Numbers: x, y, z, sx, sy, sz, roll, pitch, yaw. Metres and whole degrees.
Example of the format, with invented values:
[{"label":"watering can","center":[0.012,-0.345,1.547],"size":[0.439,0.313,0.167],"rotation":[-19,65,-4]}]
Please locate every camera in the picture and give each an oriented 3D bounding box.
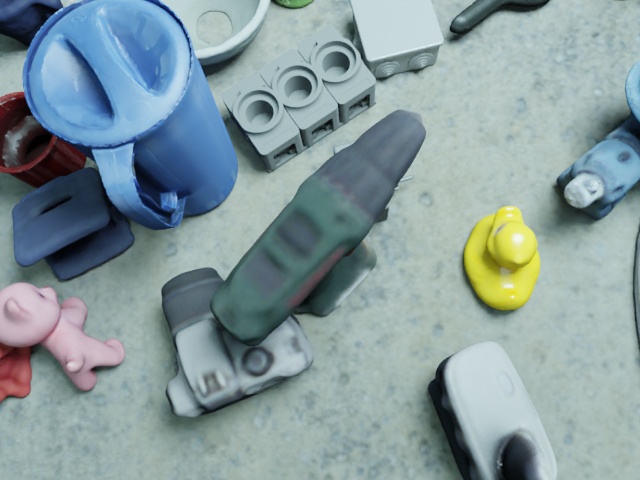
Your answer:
[{"label":"camera","center":[-0.095,0.091,0.567],"size":[0.143,0.101,0.137],"rotation":[-24,76,-2]}]

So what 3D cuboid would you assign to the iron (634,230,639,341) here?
[{"label":"iron","center":[0.377,0.026,0.530],"size":[0.118,0.141,0.258],"rotation":[-2,76,4]}]

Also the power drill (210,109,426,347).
[{"label":"power drill","center":[0.005,0.002,0.526],"size":[0.075,0.208,0.230],"rotation":[41,82,12]}]

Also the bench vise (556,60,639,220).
[{"label":"bench vise","center":[0.328,-0.103,0.524],"size":[0.121,0.220,0.207],"rotation":[31,80,11]}]

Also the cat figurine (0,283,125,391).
[{"label":"cat figurine","center":[-0.273,0.091,0.570],"size":[0.127,0.118,0.067],"rotation":[41,82,12]}]

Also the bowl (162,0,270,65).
[{"label":"bowl","center":[-0.134,-0.270,0.671],"size":[0.167,0.075,0.167],"rotation":[-1,76,4]}]

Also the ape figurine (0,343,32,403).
[{"label":"ape figurine","center":[-0.337,0.123,0.580],"size":[0.076,0.092,0.078],"rotation":[36,81,12]}]

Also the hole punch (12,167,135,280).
[{"label":"hole punch","center":[-0.273,-0.022,0.612],"size":[0.108,0.091,0.101],"rotation":[-29,76,-3]}]

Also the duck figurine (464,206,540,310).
[{"label":"duck figurine","center":[0.189,0.016,0.574],"size":[0.077,0.086,0.104],"rotation":[-2,76,4]}]

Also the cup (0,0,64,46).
[{"label":"cup","center":[-0.343,-0.272,0.676],"size":[0.117,0.095,0.092],"rotation":[15,78,8]}]

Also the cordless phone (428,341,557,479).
[{"label":"cordless phone","center":[0.161,0.160,0.489],"size":[0.094,0.185,0.147],"rotation":[-24,76,-2]}]
